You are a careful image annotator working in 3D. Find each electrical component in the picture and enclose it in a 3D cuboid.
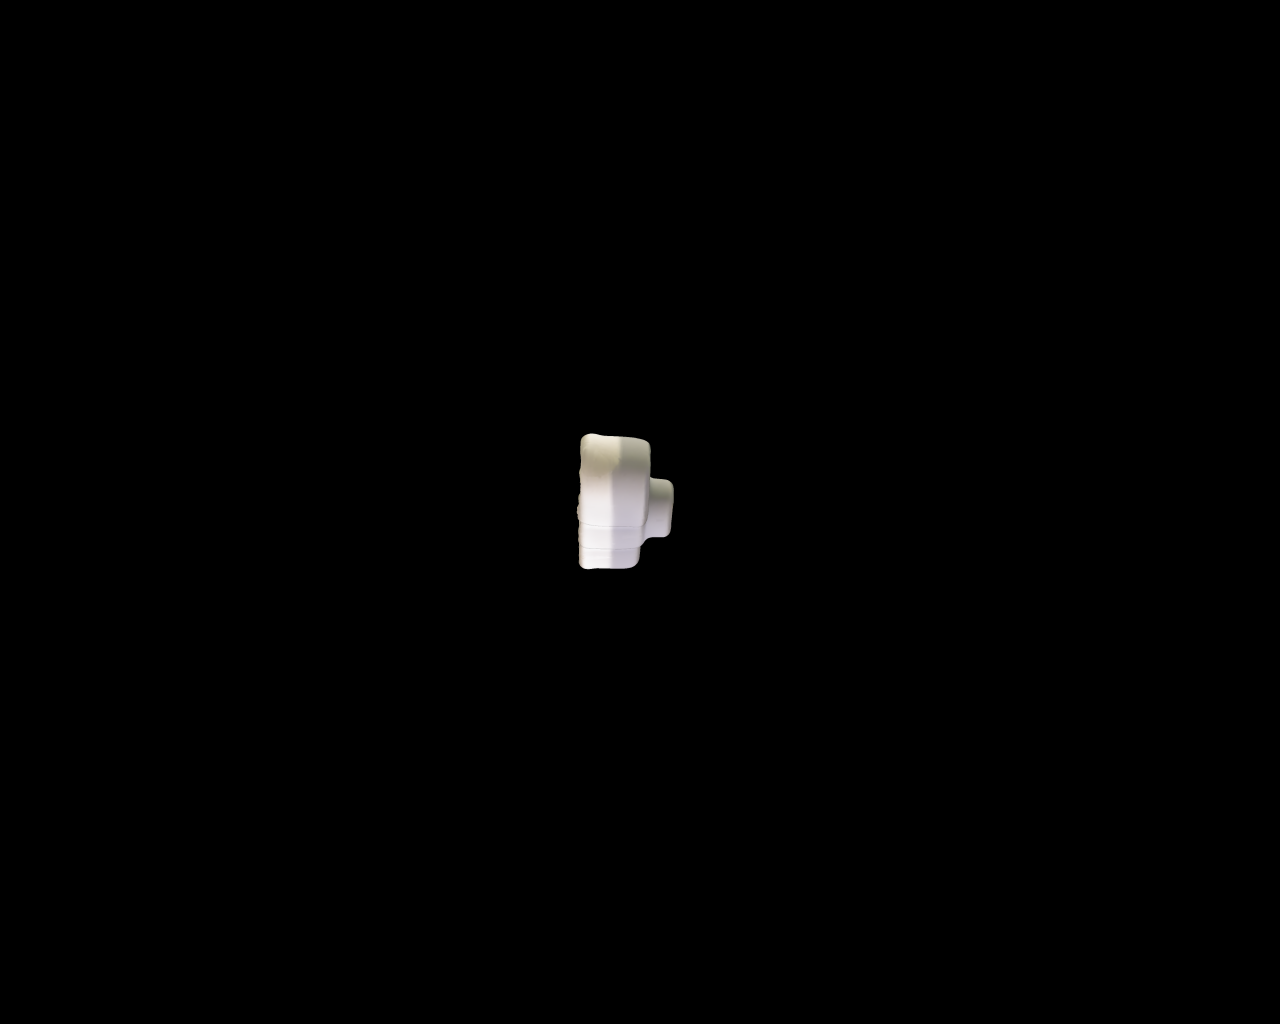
[{"bbox_3d":[0.001,-0.003,0.650,0.074,0.052,0.138,1,-19,-3],"label":"electrical component"}]
